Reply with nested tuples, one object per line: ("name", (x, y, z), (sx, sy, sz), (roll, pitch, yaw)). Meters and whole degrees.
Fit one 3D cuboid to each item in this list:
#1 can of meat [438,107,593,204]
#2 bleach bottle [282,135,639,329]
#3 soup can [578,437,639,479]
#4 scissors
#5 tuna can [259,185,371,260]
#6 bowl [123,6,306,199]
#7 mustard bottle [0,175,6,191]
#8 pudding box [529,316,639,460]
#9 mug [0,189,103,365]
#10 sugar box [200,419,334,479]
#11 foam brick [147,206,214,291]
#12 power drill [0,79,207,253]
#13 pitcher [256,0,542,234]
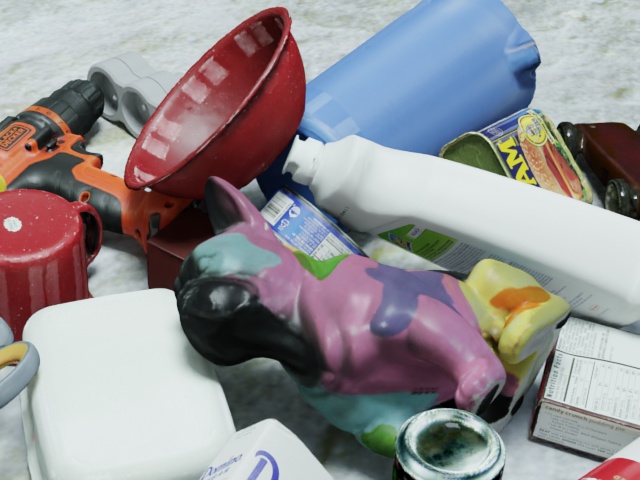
("can of meat", (0.152, -0.044, 0.816), (0.083, 0.058, 0.102), (-27, 88, -40))
("bleach bottle", (0.098, -0.014, 0.711), (0.250, 0.103, 0.068), (21, 68, -6))
("soup can", (0.175, 0.150, 0.584), (0.102, 0.068, 0.069), (-22, 45, -32))
("scissors", (-0.224, 0.114, 0.574), (0.096, 0.016, 0.201), (-5, 37, 38))
("tuna can", (-0.005, 0.001, 0.741), (0.034, 0.086, 0.086), (-49, 54, -2))
("bowl", (-0.061, -0.082, 0.731), (0.055, 0.162, 0.162), (42, 29, -25))
("mustard bottle", (-0.324, -0.025, 0.747), (0.192, 0.058, 0.096), (12, 75, 11))
("pudding box", (0.196, 0.100, 0.676), (0.113, 0.039, 0.090), (14, 38, 14))
("mug", (-0.187, 0.015, 0.706), (0.093, 0.081, 0.117), (26, 42, 26))
("sugar box", (-0.042, 0.176, 0.507), (0.093, 0.048, 0.176), (50, 44, -12))
("foam brick", (-0.074, 0.022, 0.735), (0.078, 0.051, 0.052), (25, 43, 25))
("power drill", (-0.164, -0.056, 0.825), (0.188, 0.057, 0.184), (15, 42, 17))
("pitcher", (0.052, -0.101, 0.865), (0.145, 0.149, 0.242), (40, 51, 16))
